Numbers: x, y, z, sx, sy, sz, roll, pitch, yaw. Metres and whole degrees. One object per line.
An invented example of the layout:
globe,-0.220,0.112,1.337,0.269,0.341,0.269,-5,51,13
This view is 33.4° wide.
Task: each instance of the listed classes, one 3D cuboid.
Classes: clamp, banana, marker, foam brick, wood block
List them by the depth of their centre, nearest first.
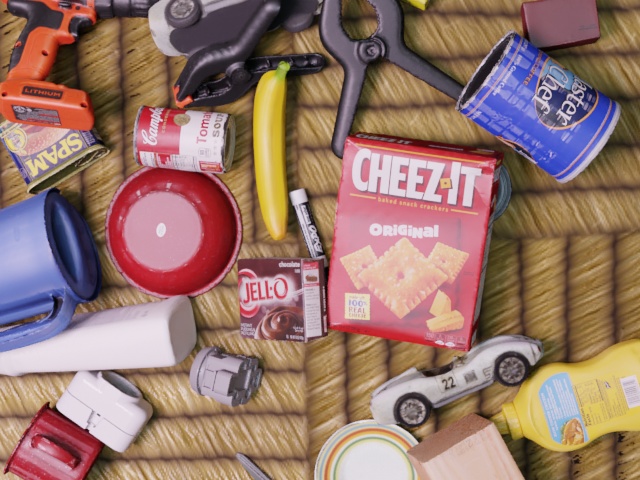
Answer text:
wood block,0.187,0.302,1.153,0.090,0.091,0.206,-29,92,-8
foam brick,0.260,-0.235,1.159,0.078,0.051,0.053,-8,92,6
clamp,0.049,-0.200,1.167,0.164,0.036,0.210,-29,105,6
clamp,-0.081,-0.191,1.182,0.172,0.120,0.039,-29,45,23
banana,-0.054,-0.102,1.182,0.037,0.069,0.198,-2,105,-7
marker,-0.008,0.002,1.206,0.020,0.020,0.121,-18,90,5

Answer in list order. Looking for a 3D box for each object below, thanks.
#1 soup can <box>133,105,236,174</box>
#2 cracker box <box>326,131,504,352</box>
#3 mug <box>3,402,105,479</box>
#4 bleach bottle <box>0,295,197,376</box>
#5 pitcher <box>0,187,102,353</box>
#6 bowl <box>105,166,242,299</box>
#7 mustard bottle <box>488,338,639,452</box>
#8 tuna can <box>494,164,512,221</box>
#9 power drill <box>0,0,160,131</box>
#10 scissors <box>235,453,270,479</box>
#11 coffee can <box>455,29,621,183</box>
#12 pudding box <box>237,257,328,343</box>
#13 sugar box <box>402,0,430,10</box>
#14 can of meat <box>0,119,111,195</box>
soup can,-0.150,-0.112,1.190,0.102,0.068,0.068,6,92,5
cracker box,0.099,0.002,1.146,0.164,0.072,0.214,9,103,13
mug,-0.294,0.239,1.194,0.081,0.117,0.093,30,69,-2
bleach bottle,-0.274,0.114,1.203,0.251,0.102,0.068,-7,101,12
pitcher,-0.375,0.048,1.182,0.243,0.149,0.145,-19,100,9
bowl,-0.171,-0.010,1.202,0.162,0.055,0.162,0,91,5
mustard bottle,0.277,0.179,1.167,0.191,0.058,0.096,-17,91,5
tuna can,0.169,-0.056,1.181,0.086,0.033,0.086,0,92,5
power drill,-0.272,-0.215,1.175,0.184,0.057,0.187,5,66,-1
scissors,-0.008,0.308,1.205,0.096,0.016,0.202,-34,89,29
coffee can,0.230,-0.140,1.128,0.140,0.103,0.103,34,94,-6
pudding box,-0.043,0.064,1.173,0.114,0.039,0.090,-2,93,44
sugar box,0.112,-0.354,1.171,0.093,0.048,0.176,26,91,5
can of meat,-0.303,-0.113,1.210,0.102,0.057,0.084,-30,87,5
